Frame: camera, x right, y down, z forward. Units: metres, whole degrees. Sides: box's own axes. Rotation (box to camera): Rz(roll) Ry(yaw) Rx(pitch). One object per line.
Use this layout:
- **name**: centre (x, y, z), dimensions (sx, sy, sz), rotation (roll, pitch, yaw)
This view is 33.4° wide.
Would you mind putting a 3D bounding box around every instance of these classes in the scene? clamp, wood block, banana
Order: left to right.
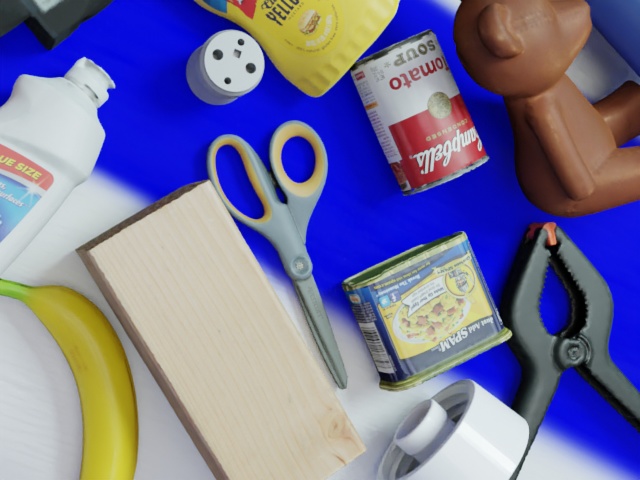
- **banana**: centre (-0.156, 0.112, 0.714), dimensions (0.069, 0.037, 0.198), rotation (-15, 93, -1)
- **wood block**: centre (-0.068, 0.071, 0.712), dimensions (0.090, 0.090, 0.206), rotation (-33, 100, -15)
- **clamp**: centre (0.179, 0.093, 0.817), dimensions (0.164, 0.036, 0.210), rotation (-18, 95, -17)

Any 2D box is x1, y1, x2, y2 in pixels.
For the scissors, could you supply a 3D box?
- **scissors**: centre (-0.005, 0.001, 0.770), dimensions (0.096, 0.016, 0.201), rotation (-38, 101, -14)

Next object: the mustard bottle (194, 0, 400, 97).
- **mustard bottle**: centre (-0.044, -0.191, 0.726), dimensions (0.191, 0.058, 0.096), rotation (38, 120, -12)

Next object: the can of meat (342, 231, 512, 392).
- **can of meat**: centre (0.076, 0.051, 0.775), dimensions (0.102, 0.057, 0.084), rotation (-24, 95, -17)

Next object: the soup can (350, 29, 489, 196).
- **soup can**: centre (0.071, -0.092, 0.768), dimensions (0.068, 0.069, 0.102), rotation (-26, 96, -16)

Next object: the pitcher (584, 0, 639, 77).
- **pitcher**: centre (0.266, -0.190, 0.790), dimensions (0.145, 0.149, 0.243), rotation (-44, 89, 8)

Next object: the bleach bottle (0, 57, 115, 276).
- **bleach bottle**: centre (-0.231, -0.024, 0.676), dimensions (0.102, 0.068, 0.250), rotation (43, 76, -13)
